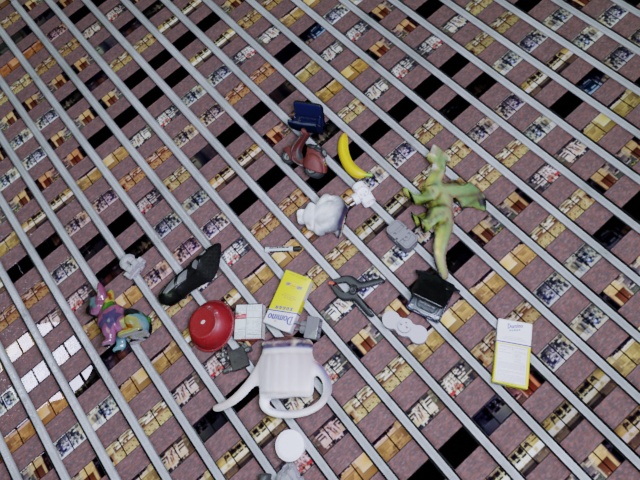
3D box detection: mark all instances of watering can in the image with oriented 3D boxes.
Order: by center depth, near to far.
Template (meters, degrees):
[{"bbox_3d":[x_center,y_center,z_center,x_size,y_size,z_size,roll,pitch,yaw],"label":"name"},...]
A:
[{"bbox_3d":[-0.137,0.392,1.480,0.347,0.102,0.228,-4,68,9],"label":"watering can"}]

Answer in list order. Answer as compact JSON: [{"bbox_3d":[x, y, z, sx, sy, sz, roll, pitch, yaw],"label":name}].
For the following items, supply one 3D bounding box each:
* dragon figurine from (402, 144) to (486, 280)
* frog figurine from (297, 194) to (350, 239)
[{"bbox_3d":[0.399,-0.102,1.582,0.243,0.120,0.415,-18,75,-5],"label":"dragon figurine"},{"bbox_3d":[0.005,-0.082,1.635,0.159,0.123,0.137,14,92,4],"label":"frog figurine"}]
